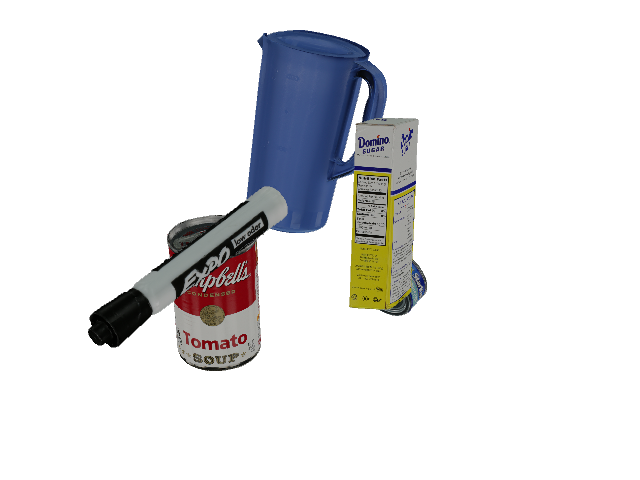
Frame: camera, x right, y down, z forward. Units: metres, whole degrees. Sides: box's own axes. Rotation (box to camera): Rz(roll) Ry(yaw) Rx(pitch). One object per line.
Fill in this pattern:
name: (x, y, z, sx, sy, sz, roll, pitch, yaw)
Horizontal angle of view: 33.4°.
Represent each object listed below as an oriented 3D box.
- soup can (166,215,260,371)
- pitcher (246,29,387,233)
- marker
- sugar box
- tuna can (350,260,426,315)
soup can: (-0.081, 0.040, 0.823, 0.068, 0.102, 0.068, -1, 28, 0)
pitcher: (-0.016, -0.134, 1.337, 0.144, 0.243, 0.149, 4, 22, -15)
marker: (-0.061, 0.011, 0.501, 0.020, 0.020, 0.120, 0, 31, 48)
sugar box: (0.061, -0.028, 1.027, 0.048, 0.176, 0.093, 3, 10, 19)
tuna can: (0.077, 0.045, 1.218, 0.086, 0.086, 0.033, 0, 38, 50)
